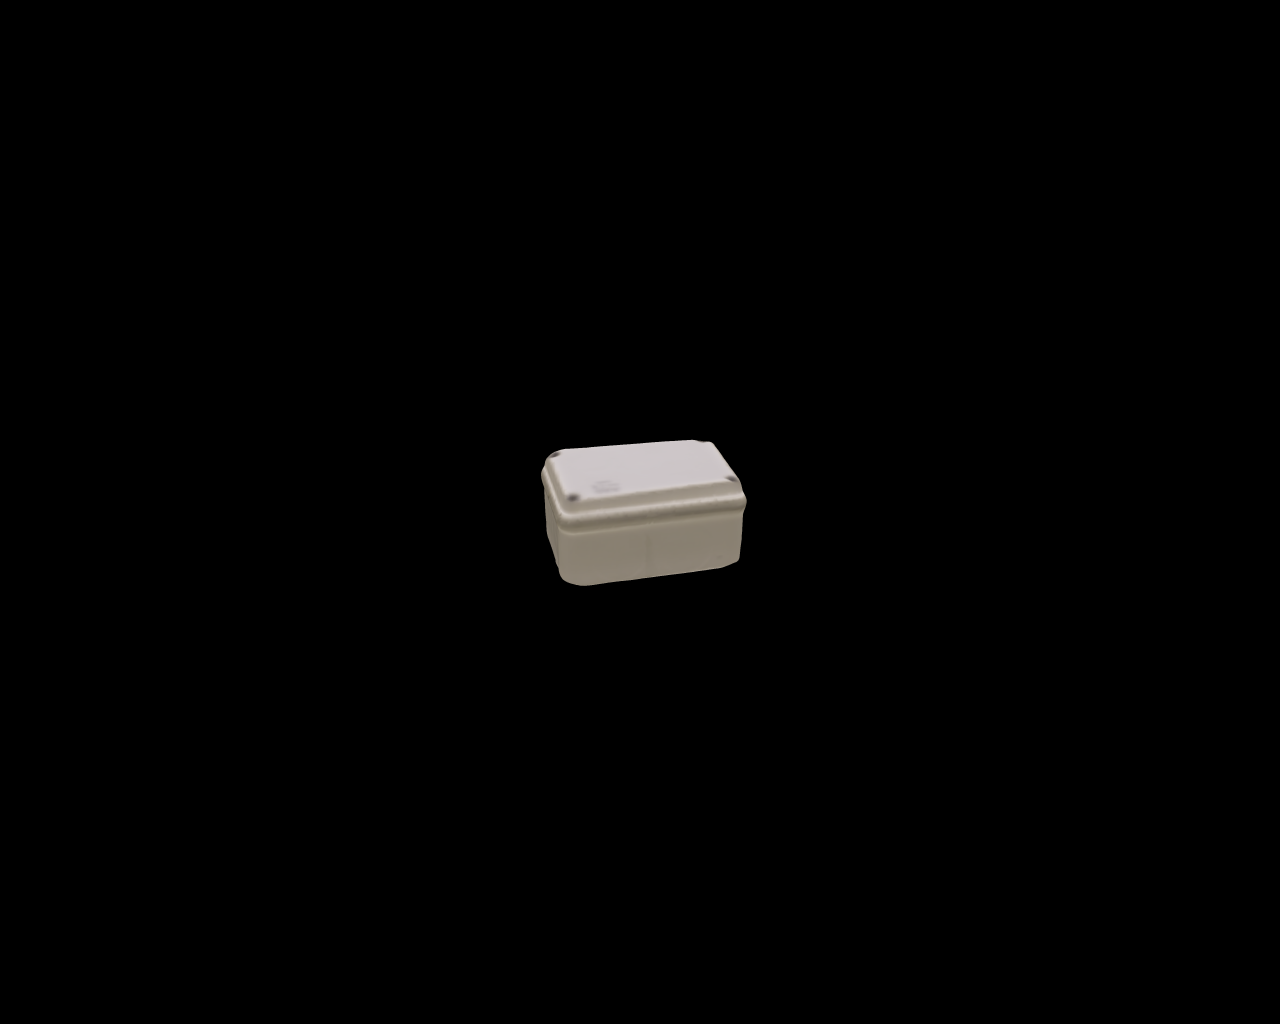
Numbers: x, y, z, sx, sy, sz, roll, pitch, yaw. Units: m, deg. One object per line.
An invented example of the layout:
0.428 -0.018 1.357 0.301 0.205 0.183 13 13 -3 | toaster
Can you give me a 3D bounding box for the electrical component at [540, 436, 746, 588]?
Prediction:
0.001 -0.003 0.650 0.113 0.057 0.078 -6 28 -12 | electrical component
